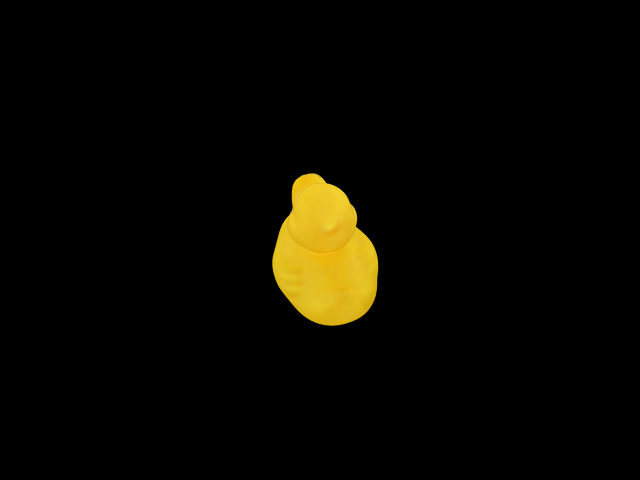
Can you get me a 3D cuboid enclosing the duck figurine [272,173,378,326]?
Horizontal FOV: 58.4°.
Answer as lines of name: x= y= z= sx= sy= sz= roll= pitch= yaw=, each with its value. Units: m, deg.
duck figurine: x=0.004 y=0.001 z=0.400 sx=0.077 sy=0.086 sz=0.104 roll=-14 pitch=58 yaw=-9
